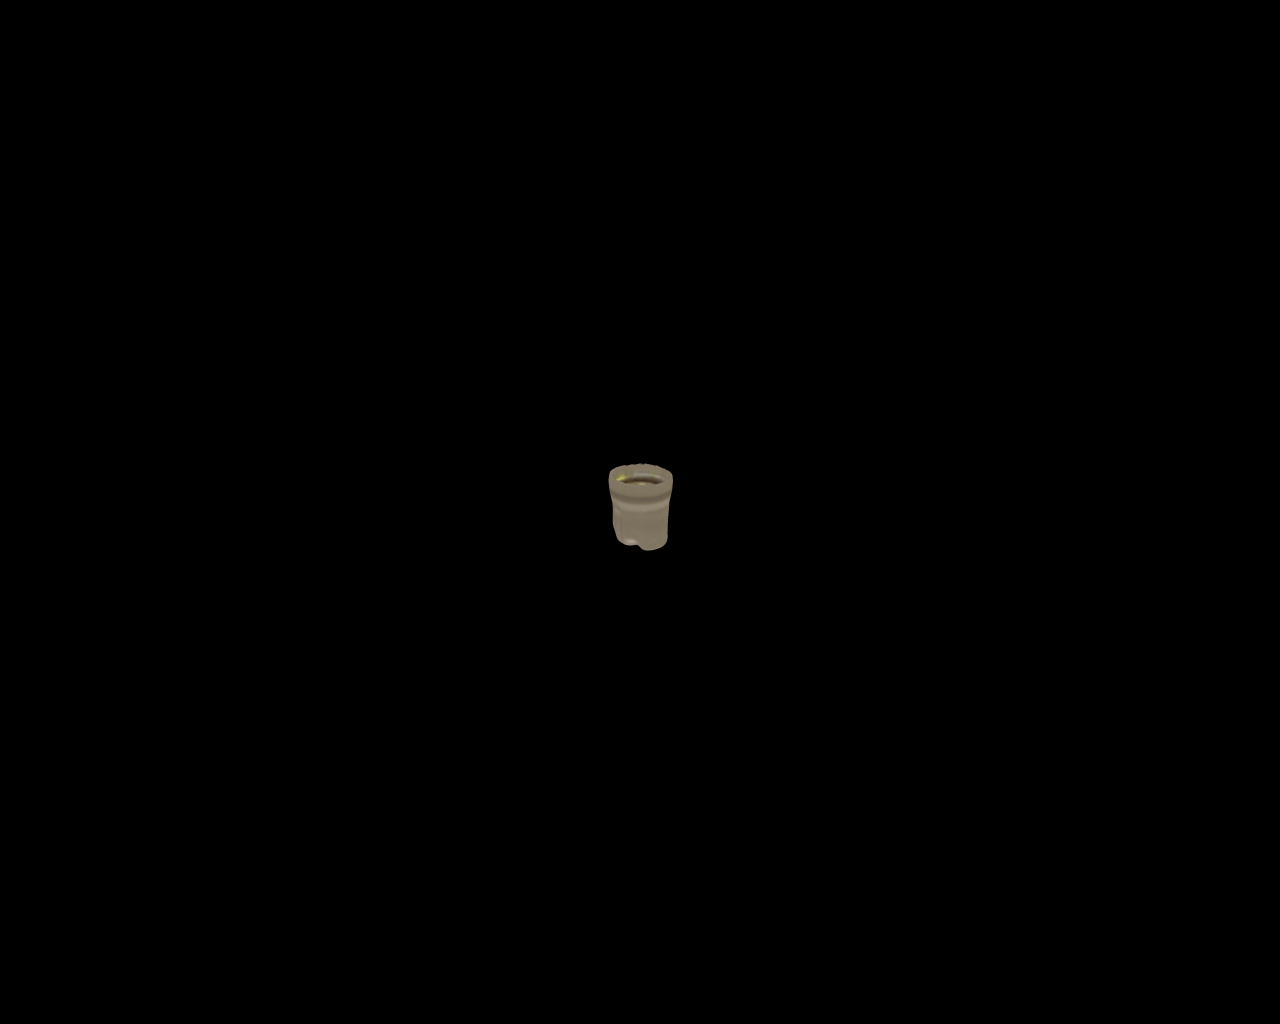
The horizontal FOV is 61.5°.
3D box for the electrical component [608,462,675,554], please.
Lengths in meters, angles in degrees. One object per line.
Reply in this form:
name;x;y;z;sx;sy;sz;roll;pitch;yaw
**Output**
electrical component;0.001;-0.003;0.650;0.040;0.046;0.040;0;22;0
